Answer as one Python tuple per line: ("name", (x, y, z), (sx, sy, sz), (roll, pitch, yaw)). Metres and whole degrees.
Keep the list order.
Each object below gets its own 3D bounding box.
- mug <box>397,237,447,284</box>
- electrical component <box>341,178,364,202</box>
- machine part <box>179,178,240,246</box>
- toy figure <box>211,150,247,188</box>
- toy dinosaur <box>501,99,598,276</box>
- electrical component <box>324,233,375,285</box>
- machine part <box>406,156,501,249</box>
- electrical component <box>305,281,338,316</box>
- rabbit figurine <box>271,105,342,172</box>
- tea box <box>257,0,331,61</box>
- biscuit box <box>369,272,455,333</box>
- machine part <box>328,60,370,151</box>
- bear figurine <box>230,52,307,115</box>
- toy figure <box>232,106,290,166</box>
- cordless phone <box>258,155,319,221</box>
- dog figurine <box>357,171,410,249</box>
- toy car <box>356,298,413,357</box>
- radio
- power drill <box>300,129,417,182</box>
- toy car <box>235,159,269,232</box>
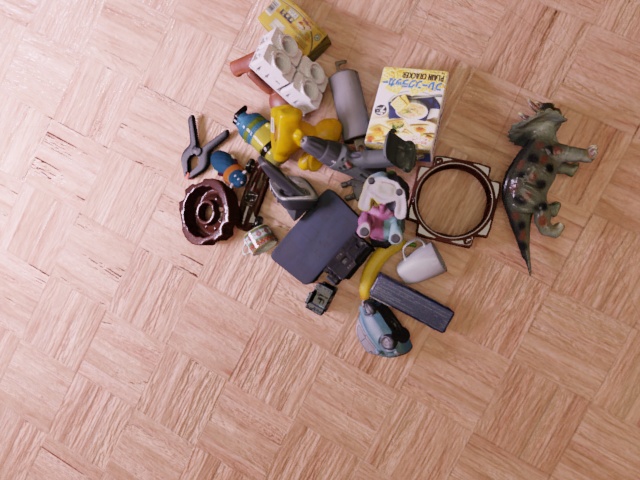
("mug", (0.236, 0.054, 1.298), (0.107, 0.081, 0.109), (-31, 108, 16))
("electrical component", (0.103, -0.133, 1.358), (0.094, 0.021, 0.063), (-16, 86, 10))
("machine part", (-0.286, -0.071, 1.389), (0.180, 0.056, 0.179), (-1, 88, 30))
("toy figure", (-0.227, -0.177, 1.376), (0.155, 0.058, 0.064), (46, 116, 36))
("toy dinosaur", (0.485, -0.136, 1.225), (0.192, 0.131, 0.404), (22, 91, 4))
("electrical component", (0.070, 0.051, 1.315), (0.058, 0.115, 0.134), (42, 96, 12))
("machine part", (0.318, -0.091, 1.287), (0.202, 0.087, 0.201), (14, 92, 12))
("electrical component", (0.001, 0.143, 1.324), (0.048, 0.119, 0.074), (27, 91, 10))
("rabbit figurine", (-0.026, -0.245, 1.288), (0.173, 0.122, 0.162), (-8, 101, -20))
("tea box", (-0.064, -0.533, 1.372), (0.098, 0.068, 0.169), (-43, 83, 8))
("biscuit box", (0.221, 0.151, 1.298), (0.203, 0.059, 0.062), (28, 95, 1))
("machine part", (0.076, -0.330, 1.338), (0.079, 0.079, 0.243), (-14, 88, 10))
("bear figurine", (-0.122, -0.390, 1.372), (0.120, 0.132, 0.195), (-39, 116, -25))
("toy figure", (-0.149, -0.263, 1.375), (0.180, 0.082, 0.089), (38, 81, 7))
("cordless phone", (-0.097, -0.147, 1.299), (0.089, 0.147, 0.184), (-42, 124, 7))
("dog figurine", (0.150, -0.067, 1.247), (0.109, 0.219, 0.191), (7, 99, 9))
("toy car", (0.141, 0.225, 1.308), (0.103, 0.109, 0.162), (-44, 73, 25))
("radio", (-0.003, -0.004, 1.352), (0.131, 0.073, 0.229), (42, 98, 7))
("power drill", (0.097, -0.190, 1.214), (0.207, 0.232, 0.086), (-10, 65, 46))
("toy car", (-0.172, -0.120, 1.395), (0.089, 0.053, 0.202), (21, 94, 13))
